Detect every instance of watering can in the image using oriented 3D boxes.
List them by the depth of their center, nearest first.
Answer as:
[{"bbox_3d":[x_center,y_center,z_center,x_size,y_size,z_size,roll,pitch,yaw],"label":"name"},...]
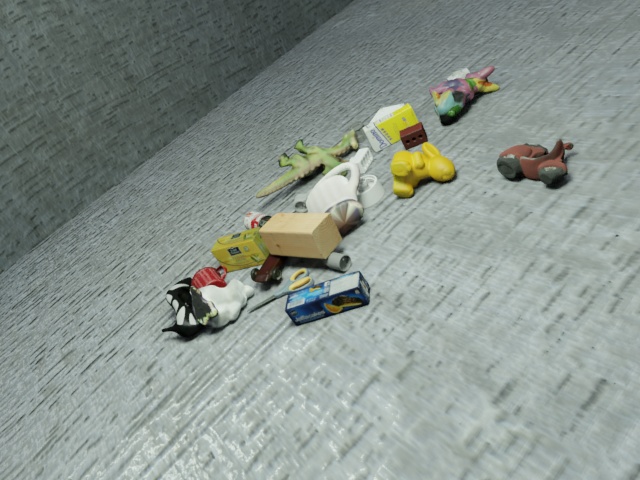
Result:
[{"bbox_3d":[0.005,-0.076,1.516,0.103,0.344,0.229,31,23,-34],"label":"watering can"}]

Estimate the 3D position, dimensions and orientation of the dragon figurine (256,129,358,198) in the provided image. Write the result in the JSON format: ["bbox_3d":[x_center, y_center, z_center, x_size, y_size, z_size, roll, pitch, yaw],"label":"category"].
[{"bbox_3d":[-0.016,-0.251,1.796,0.244,0.120,0.416,18,57,43],"label":"dragon figurine"}]

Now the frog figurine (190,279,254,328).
[{"bbox_3d":[-0.267,0.170,1.429,0.138,0.121,0.160,18,20,38],"label":"frog figurine"}]
